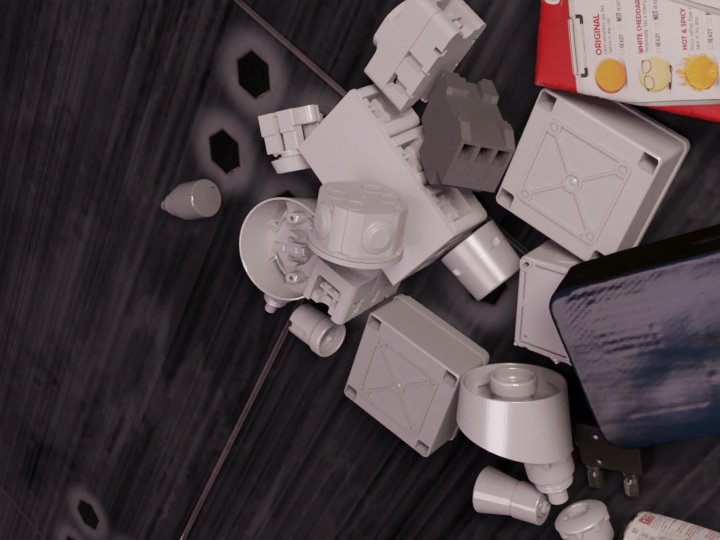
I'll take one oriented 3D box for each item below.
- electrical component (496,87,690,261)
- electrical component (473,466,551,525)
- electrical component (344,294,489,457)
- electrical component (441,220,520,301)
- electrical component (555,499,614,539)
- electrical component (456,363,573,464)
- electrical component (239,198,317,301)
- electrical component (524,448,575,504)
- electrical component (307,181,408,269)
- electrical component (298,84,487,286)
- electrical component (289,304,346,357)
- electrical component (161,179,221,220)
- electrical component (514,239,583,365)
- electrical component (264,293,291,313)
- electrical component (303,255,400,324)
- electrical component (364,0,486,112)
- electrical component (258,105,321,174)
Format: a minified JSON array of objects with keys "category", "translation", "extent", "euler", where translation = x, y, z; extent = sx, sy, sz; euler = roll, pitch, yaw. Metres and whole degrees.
[{"category":"electrical component","translation":[0.174,-0.074,0.814],"extent":[0.109,0.056,0.108],"euler":[37,130,23]},{"category":"electrical component","translation":[0.142,0.209,0.986],"extent":[0.065,0.044,0.044],"euler":[11,116,32]},{"category":"electrical component","translation":[0.051,0.097,1.001],"extent":[0.109,0.056,0.108],"euler":[36,129,24]},{"category":"electrical component","translation":[0.105,-0.007,0.908],"extent":[0.047,0.055,0.055],"euler":[52,134,5]},{"category":"electrical component","translation":[0.203,0.236,0.944],"extent":[0.048,0.048,0.062],"euler":[-14,107,44]},{"category":"electrical component","translation":[0.132,0.119,0.915],"extent":[0.099,0.099,0.064],"euler":[11,110,38]},{"category":"electrical component","translation":[-0.059,-0.022,1.032],"extent":[0.099,0.064,0.099],"euler":[10,104,42]},{"category":"electrical component","translation":[0.168,0.176,0.946],"extent":[0.048,0.048,0.062],"euler":[1,117,41]},{"category":"electrical component","translation":[-0.001,-0.037,0.880],"extent":[0.080,0.080,0.051],"euler":[26,119,30]},{"category":"electrical component","translation":[0.030,-0.078,0.934],"extent":[0.150,0.062,0.089],"euler":[55,134,6]},{"category":"electrical component","translation":[-0.044,0.059,1.080],"extent":[0.046,0.040,0.040],"euler":[32,128,34]},{"category":"electrical component","translation":[-0.182,-0.072,1.137],"extent":[0.078,0.040,0.040],"euler":[-6,106,43]},{"category":"electrical component","translation":[0.167,0.030,0.865],"extent":[0.062,0.061,0.096],"euler":[19,121,34]},{"category":"electrical component","translation":[-0.082,0.021,1.098],"extent":[0.035,0.035,0.061],"euler":[45,134,16]},{"category":"electrical component","translation":[0.000,0.000,0.977],"extent":[0.050,0.089,0.055],"euler":[40,131,20]},{"category":"electrical component","translation":[0.049,-0.183,0.876],"extent":[0.055,0.050,0.089],"euler":[49,133,12]},{"category":"electrical component","translation":[-0.062,-0.120,0.996],"extent":[0.066,0.048,0.055],"euler":[-5,99,42]}]
